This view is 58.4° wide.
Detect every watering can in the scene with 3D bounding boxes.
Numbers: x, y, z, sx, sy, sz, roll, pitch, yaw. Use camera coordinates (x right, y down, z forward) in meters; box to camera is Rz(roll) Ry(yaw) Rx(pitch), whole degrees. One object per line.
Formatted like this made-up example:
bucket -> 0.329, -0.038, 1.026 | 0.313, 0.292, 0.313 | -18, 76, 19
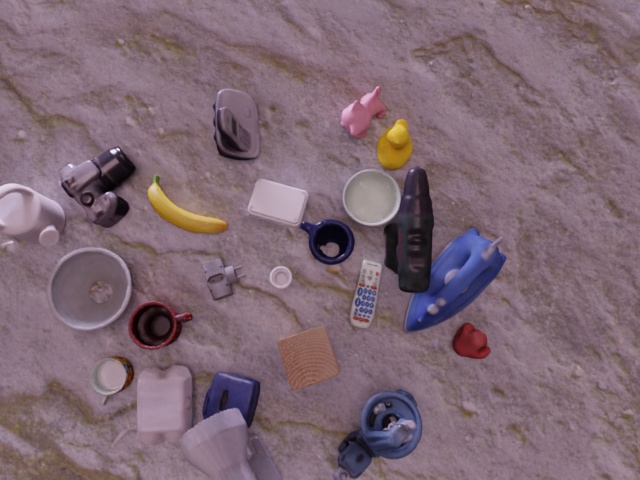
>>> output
watering can -> -0.578, -0.052, 1.116 | 0.173, 0.194, 0.101 | 16, 80, 2

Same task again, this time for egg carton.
egg carton -> -0.302, 0.322, 1.121 | 0.107, 0.069, 0.150 | -4, 80, -2

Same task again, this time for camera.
camera -> -0.445, -0.121, 1.178 | 0.137, 0.101, 0.143 | -39, 83, -7

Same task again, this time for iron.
iron -> 0.267, 0.089, 1.138 | 0.118, 0.141, 0.258 | 43, 82, 6

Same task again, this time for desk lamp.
desk lamp -> -0.151, 0.407, 1.036 | 0.118, 0.213, 0.203 | -32, 82, -6

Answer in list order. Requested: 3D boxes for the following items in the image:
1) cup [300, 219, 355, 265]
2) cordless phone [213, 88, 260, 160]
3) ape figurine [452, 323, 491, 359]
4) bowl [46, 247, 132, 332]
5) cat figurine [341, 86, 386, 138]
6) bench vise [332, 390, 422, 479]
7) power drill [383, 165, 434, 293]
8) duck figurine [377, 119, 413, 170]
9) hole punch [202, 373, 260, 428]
cup -> 0.011, 0.004, 1.170 | 0.117, 0.095, 0.092 | 30, 81, 4
cordless phone -> -0.177, -0.250, 1.164 | 0.094, 0.185, 0.147 | -7, 80, -2
ape figurine -> 0.307, 0.203, 1.144 | 0.076, 0.092, 0.078 | -14, 81, -3
bowl -> -0.452, 0.101, 1.153 | 0.167, 0.075, 0.167 | 0, 80, -1
cat figurine -> 0.089, -0.270, 1.208 | 0.067, 0.118, 0.128 | 38, 82, 5
bench vise -> 0.116, 0.374, 1.045 | 0.121, 0.220, 0.207 | 28, 81, 4
power drill -> 0.173, -0.008, 1.119 | 0.075, 0.208, 0.230 | 0, 80, -1
duck figurine -> 0.163, -0.205, 1.215 | 0.077, 0.086, 0.104 | 15, 80, 1
hole punch -> -0.175, 0.318, 1.113 | 0.101, 0.091, 0.109 | 12, 80, 1
